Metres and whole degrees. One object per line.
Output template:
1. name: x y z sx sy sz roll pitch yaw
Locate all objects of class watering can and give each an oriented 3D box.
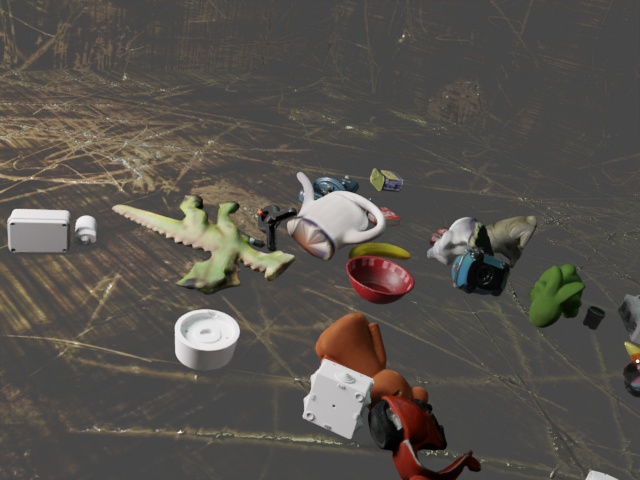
1. watering can: 0.004 -0.068 1.357 0.351 0.101 0.227 29 52 35

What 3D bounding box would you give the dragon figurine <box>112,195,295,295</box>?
1. dragon figurine: -0.261 0.019 1.138 0.410 0.119 0.248 5 35 -13

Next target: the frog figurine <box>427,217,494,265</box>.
1. frog figurine: 0.373 0.005 1.404 0.137 0.123 0.158 -1 -6 -45
